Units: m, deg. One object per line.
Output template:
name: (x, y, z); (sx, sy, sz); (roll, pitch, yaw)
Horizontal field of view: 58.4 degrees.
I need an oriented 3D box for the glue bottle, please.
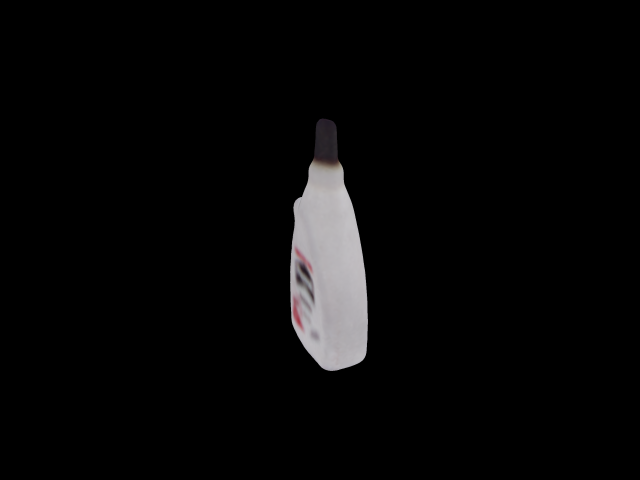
glue bottle: (0.004, 0.001, 0.400); (0.037, 0.173, 0.078); (-12, 27, -24)
